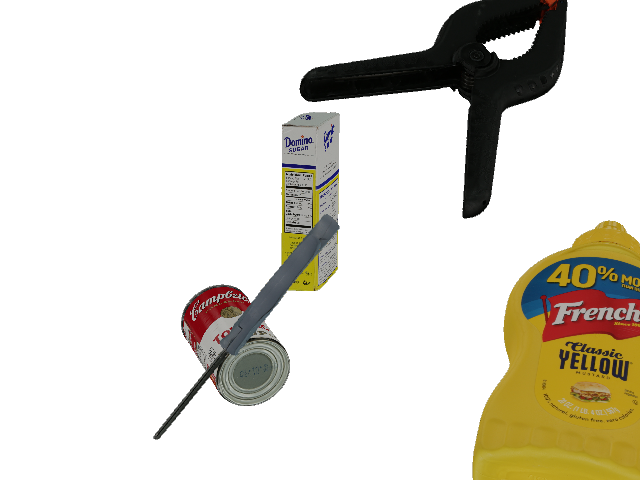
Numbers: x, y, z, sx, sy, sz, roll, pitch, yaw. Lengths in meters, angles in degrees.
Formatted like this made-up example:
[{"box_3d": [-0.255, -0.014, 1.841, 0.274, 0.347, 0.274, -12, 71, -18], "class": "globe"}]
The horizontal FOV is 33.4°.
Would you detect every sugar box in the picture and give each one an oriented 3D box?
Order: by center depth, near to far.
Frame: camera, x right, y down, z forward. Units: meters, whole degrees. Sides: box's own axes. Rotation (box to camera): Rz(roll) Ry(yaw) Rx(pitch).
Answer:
[{"box_3d": [-0.011, -0.042, 1.126, 0.048, 0.176, 0.093, 2, 15, 15], "class": "sugar box"}]

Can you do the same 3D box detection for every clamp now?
[{"box_3d": [0.114, -0.112, 0.763, 0.209, 0.165, 0.036, -33, -27, -21], "class": "clamp"}]

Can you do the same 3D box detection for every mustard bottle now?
[{"box_3d": [0.141, 0.056, 0.550, 0.096, 0.058, 0.191, 9, 42, 15], "class": "mustard bottle"}]

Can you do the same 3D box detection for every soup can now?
[{"box_3d": [-0.076, 0.091, 0.935, 0.068, 0.068, 0.102, 0, 24, -26], "class": "soup can"}]

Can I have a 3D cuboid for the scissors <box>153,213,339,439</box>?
[{"box_3d": [-0.054, 0.062, 0.724, 0.016, 0.202, 0.096, 39, -3, 1], "class": "scissors"}]
